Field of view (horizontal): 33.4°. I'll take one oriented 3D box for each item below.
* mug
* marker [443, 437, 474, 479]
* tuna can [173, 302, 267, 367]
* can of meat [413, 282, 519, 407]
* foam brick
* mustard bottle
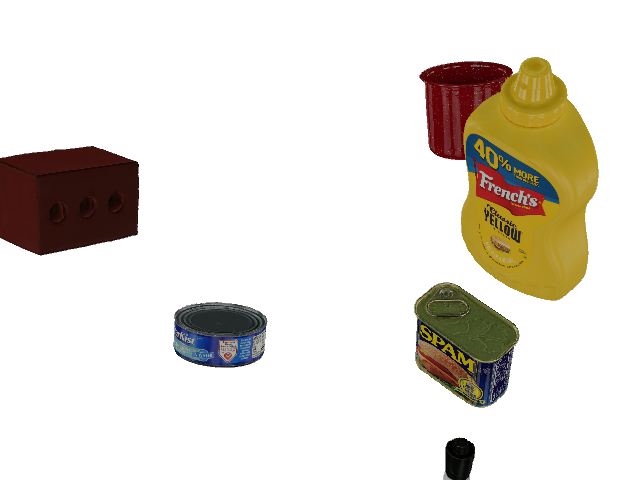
[{"bbox_3d":[0.159,-0.136,1.097,0.117,0.081,0.093,-21,27,-32],"label":"mug"},{"bbox_3d":[0.088,0.176,0.707,0.020,0.121,0.020,1,36,-1],"label":"marker"},{"bbox_3d":[-0.093,0.087,0.985,0.086,0.034,0.086,5,15,-1],"label":"tuna can"},{"bbox_3d":[0.139,0.104,1.038,0.057,0.084,0.102,-37,55,-27],"label":"can of meat"},{"bbox_3d":[-0.164,-0.028,0.692,0.051,0.053,0.078,21,25,40],"label":"foam brick"},{"bbox_3d":[0.140,-0.046,0.718,0.058,0.191,0.096,-37,56,-22],"label":"mustard bottle"}]
